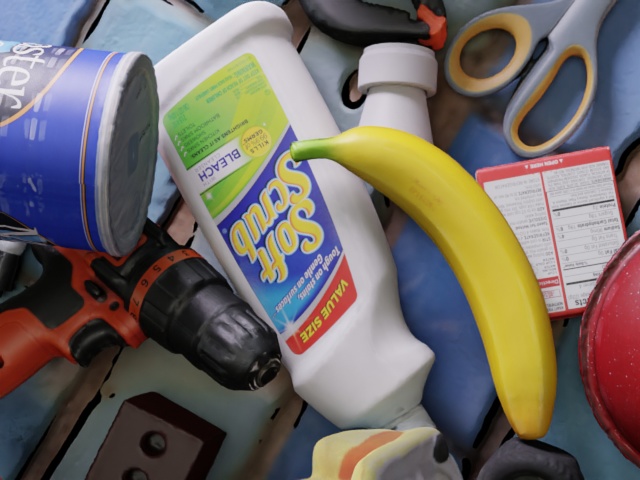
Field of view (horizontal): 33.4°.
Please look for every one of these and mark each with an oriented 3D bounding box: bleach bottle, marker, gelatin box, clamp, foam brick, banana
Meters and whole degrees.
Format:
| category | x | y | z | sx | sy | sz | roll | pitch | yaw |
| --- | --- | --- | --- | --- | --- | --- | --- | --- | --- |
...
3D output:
| category | x | y | z | sx | sy | sz | roll | pitch | yaw |
| --- | --- | --- | --- | --- | --- | --- | --- | --- | --- |
| bleach bottle | -0.004 | 0.001 | 0.589 | 0.103 | 0.068 | 0.251 | -32 | 82 | 15 |
| marker | -0.177 | -0.023 | 0.643 | 0.020 | 0.020 | 0.121 | 18 | 88 | 10 |
| gelatin box | 0.129 | -0.001 | 0.584 | 0.073 | 0.030 | 0.089 | -10 | 85 | 8 |
| clamp | 0.011 | -0.176 | 0.617 | 0.171 | 0.039 | 0.120 | 32 | 93 | 11 |
| foam brick | -0.096 | 0.132 | 0.598 | 0.053 | 0.051 | 0.078 | 25 | 89 | 11 |
| banana | 0.070 | 0.009 | 0.555 | 0.069 | 0.037 | 0.198 | -40 | 87 | -4 |

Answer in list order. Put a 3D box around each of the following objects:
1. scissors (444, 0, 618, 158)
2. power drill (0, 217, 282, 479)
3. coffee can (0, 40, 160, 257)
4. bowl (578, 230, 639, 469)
| category | x | y | z | sx | sy | sz | roll | pitch | yaw |
| --- | --- | --- | --- | --- | --- | --- | --- | --- | --- |
| scissors | 0.141 | -0.145 | 0.603 | 0.096 | 0.016 | 0.202 | 24 | 89 | 11 |
| power drill | -0.135 | 0.069 | 0.567 | 0.187 | 0.057 | 0.185 | -44 | 56 | -16 |
| coffee can | -0.161 | -0.050 | 0.537 | 0.140 | 0.103 | 0.103 | 6 | 86 | 3 |
| bowl | 0.216 | 0.059 | 0.534 | 0.162 | 0.055 | 0.162 | 0 | 96 | 2 |
